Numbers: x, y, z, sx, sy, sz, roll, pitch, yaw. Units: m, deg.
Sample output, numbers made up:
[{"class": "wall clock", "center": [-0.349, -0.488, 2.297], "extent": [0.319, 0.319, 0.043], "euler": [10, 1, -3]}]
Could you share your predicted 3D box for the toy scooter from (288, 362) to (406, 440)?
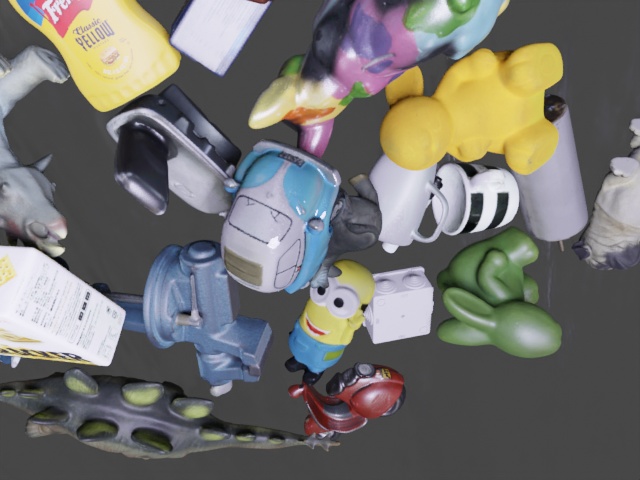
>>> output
[{"class": "toy scooter", "center": [0.031, 0.235, 0.812], "extent": [0.184, 0.075, 0.135], "euler": [-35, 122, 17]}]

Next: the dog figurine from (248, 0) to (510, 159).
[{"class": "dog figurine", "center": [0.036, -0.162, 0.487], "extent": [0.108, 0.192, 0.219], "euler": [34, 96, -36]}]

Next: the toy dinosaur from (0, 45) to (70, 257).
[{"class": "toy dinosaur", "center": [-0.374, -0.142, 0.453], "extent": [0.192, 0.131, 0.404], "euler": [-42, 115, 16]}]

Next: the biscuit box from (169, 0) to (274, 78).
[{"class": "biscuit box", "center": [-0.058, -0.248, 0.472], "extent": [0.059, 0.063, 0.202], "euler": [29, 113, -26]}]

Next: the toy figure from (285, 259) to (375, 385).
[{"class": "toy figure", "center": [0.010, 0.105, 0.711], "extent": [0.082, 0.089, 0.180], "euler": [22, 121, 1]}]

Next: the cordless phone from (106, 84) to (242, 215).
[{"class": "cordless phone", "center": [-0.131, -0.059, 0.511], "extent": [0.089, 0.184, 0.146], "euler": [-39, 122, 9]}]

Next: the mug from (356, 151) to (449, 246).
[{"class": "mug", "center": [0.097, -0.052, 0.613], "extent": [0.081, 0.110, 0.107], "euler": [-9, 125, -50]}]

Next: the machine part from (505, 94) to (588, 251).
[{"class": "machine part", "center": [0.269, -0.083, 0.643], "extent": [0.079, 0.079, 0.243], "euler": [-27, 124, 7]}]

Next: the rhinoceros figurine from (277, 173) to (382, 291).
[{"class": "rhinoceros figurine", "center": [-0.001, -0.002, 0.615], "extent": [0.073, 0.112, 0.190], "euler": [-17, 171, -44]}]

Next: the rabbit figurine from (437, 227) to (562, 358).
[{"class": "rabbit figurine", "center": [0.229, 0.077, 0.685], "extent": [0.159, 0.170, 0.121], "euler": [-9, 124, -7]}]

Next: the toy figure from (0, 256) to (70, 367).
[{"class": "toy figure", "center": [-0.343, 0.088, 0.640], "extent": [0.058, 0.064, 0.154], "euler": [17, 118, -31]}]

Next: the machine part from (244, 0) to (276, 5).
[{"class": "machine part", "center": [-0.084, -0.286, 0.377], "extent": [0.201, 0.087, 0.201], "euler": [16, 110, 5]}]

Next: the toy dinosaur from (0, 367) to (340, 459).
[{"class": "toy dinosaur", "center": [-0.216, 0.225, 0.674], "extent": [0.471, 0.105, 0.198], "euler": [10, 161, -16]}]

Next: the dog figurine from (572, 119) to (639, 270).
[{"class": "dog figurine", "center": [0.415, -0.060, 0.695], "extent": [0.172, 0.121, 0.190], "euler": [-36, 155, -13]}]

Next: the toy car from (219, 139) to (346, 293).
[{"class": "toy car", "center": [-0.049, -0.006, 0.512], "extent": [0.109, 0.103, 0.161], "euler": [28, 132, 14]}]

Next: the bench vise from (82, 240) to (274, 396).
[{"class": "bench vise", "center": [-0.180, 0.093, 0.651], "extent": [0.241, 0.129, 0.223], "euler": [5, 135, 9]}]

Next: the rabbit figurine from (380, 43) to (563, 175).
[{"class": "rabbit figurine", "center": [0.127, -0.128, 0.533], "extent": [0.173, 0.163, 0.121], "euler": [-28, 133, -20]}]
